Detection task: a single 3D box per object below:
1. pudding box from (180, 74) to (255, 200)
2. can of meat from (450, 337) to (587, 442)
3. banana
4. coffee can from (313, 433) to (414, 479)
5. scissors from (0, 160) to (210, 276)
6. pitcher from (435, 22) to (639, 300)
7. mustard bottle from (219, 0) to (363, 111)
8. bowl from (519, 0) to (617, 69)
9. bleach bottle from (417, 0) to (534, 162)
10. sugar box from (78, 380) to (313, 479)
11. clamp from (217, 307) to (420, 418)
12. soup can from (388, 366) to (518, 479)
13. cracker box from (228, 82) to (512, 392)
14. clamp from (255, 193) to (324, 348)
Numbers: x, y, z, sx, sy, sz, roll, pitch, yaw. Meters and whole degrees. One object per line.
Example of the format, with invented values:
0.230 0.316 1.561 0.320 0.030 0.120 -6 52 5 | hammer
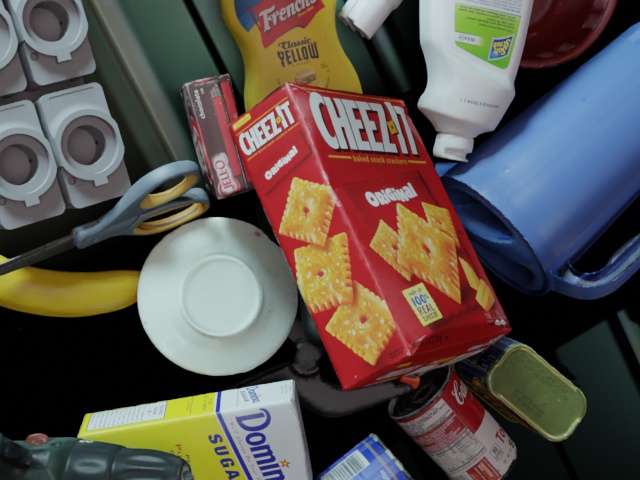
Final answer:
-0.081 -0.082 0.841 0.039 0.113 0.090 -15 98 -6 | pudding box
0.174 0.126 0.937 0.102 0.084 0.057 39 84 -14 | can of meat
-0.232 0.025 0.853 0.197 0.037 0.069 24 89 -15 | banana
0.020 0.246 0.901 0.140 0.103 0.103 -36 102 -9 | coffee can
-0.172 -0.016 0.826 0.201 0.096 0.016 -17 65 -30 | scissors
0.232 -0.069 0.909 0.242 0.145 0.149 -41 104 -10 | pitcher
-0.031 -0.184 0.873 0.096 0.058 0.191 -16 98 -10 | mustard bottle
0.174 -0.227 0.920 0.162 0.055 0.162 -1 95 -14 | bowl
0.118 -0.189 0.850 0.102 0.068 0.251 8 95 -13 | bleach bottle
-0.099 0.176 0.870 0.176 0.048 0.093 -10 108 3 | sugar box
-0.021 0.107 0.910 0.210 0.036 0.164 20 92 -9 | clamp
0.117 0.166 0.935 0.068 0.068 0.102 -43 103 -7 | soup can
0.043 -0.006 0.794 0.072 0.163 0.214 -32 73 31 | cracker box
-0.006 0.001 0.877 0.171 0.039 0.120 47 63 5 | clamp
